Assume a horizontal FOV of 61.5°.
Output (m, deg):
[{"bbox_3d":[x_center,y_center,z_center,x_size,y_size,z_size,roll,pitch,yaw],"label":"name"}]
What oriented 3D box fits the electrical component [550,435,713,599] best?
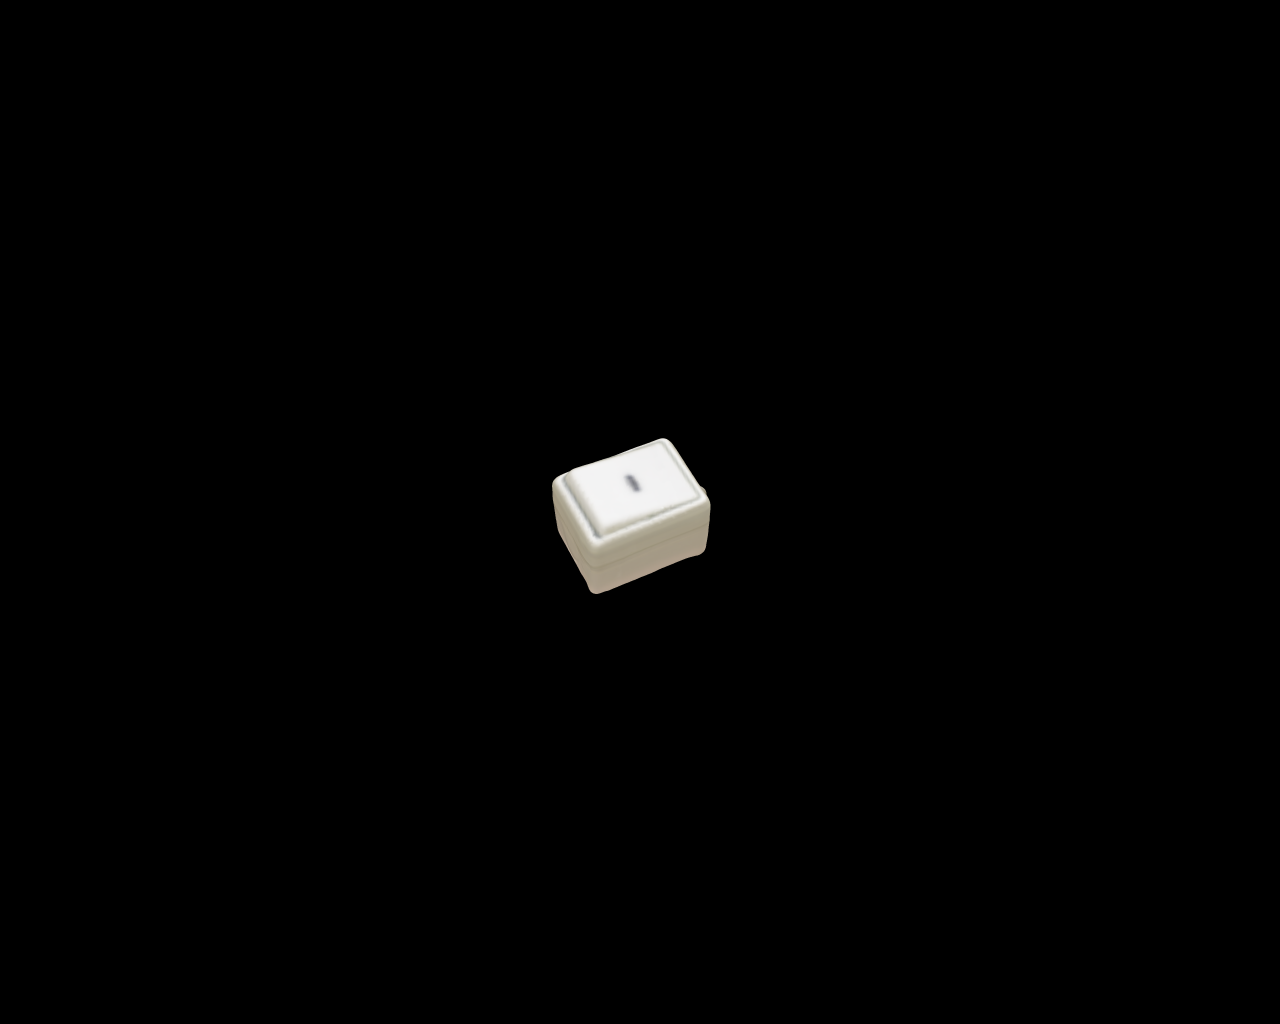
[{"bbox_3d":[0.001,-0.003,0.650,0.096,0.062,0.061,-21,-34,-15],"label":"electrical component"}]
